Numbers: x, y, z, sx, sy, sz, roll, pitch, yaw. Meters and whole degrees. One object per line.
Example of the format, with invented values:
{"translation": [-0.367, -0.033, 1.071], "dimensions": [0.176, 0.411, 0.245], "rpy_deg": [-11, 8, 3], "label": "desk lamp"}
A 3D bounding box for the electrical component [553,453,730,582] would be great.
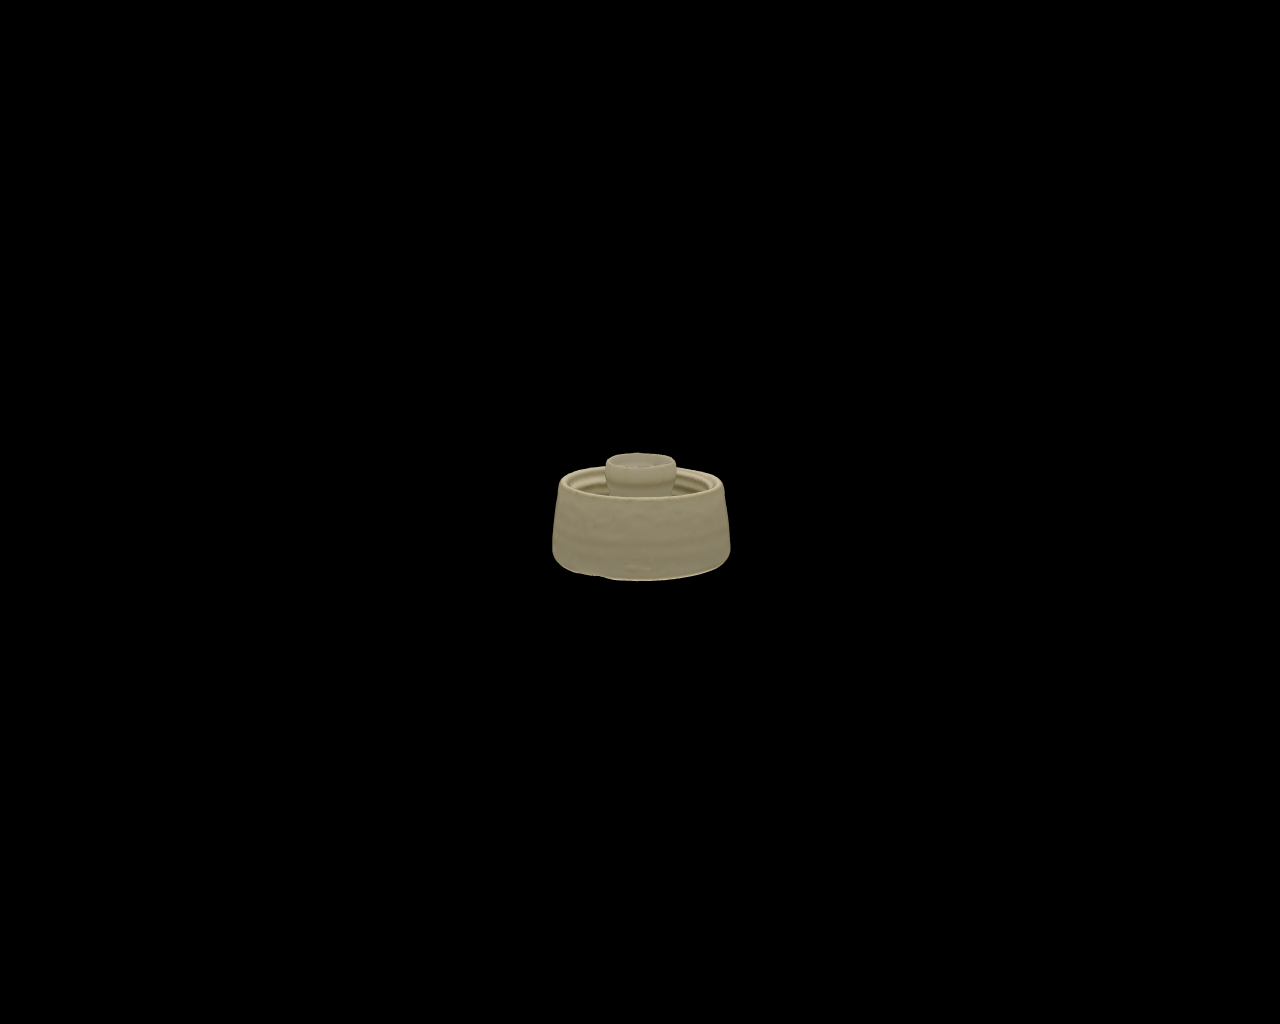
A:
{"translation": [0.001, -0.003, 0.650], "dimensions": [0.108, 0.060, 0.108], "rpy_deg": [0, 14, 0], "label": "electrical component"}
